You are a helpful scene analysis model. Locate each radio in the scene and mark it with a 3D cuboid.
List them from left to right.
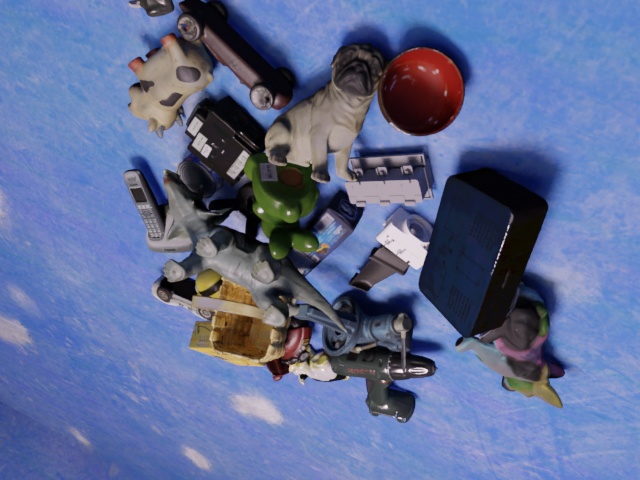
[{"bbox_3d":[0.228,0.018,0.787,0.131,0.073,0.229,47,140,44],"label":"radio"}]

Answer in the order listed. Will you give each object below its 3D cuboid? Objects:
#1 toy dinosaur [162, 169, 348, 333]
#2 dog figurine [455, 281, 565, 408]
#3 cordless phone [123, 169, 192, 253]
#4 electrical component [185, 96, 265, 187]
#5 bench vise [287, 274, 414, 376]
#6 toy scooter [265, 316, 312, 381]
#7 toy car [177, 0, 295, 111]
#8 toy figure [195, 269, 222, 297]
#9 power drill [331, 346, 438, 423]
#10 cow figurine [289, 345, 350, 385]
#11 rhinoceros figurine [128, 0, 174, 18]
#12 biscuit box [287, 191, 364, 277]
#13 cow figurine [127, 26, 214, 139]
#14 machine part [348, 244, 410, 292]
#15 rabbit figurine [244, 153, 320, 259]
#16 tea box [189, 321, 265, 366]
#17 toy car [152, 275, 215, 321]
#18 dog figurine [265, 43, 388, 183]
[{"bbox_3d":[-0.128,0.036,0.954,0.405,0.192,0.131,32,113,-4],"label":"toy dinosaur"},{"bbox_3d":[0.352,0.187,0.907,0.219,0.108,0.191,36,134,-10],"label":"dog figurine"},{"bbox_3d":[-0.310,-0.066,1.083,0.147,0.089,0.184,-1,123,32],"label":"cordless phone"},{"bbox_3d":[-0.163,-0.174,0.914,0.134,0.058,0.115,43,134,-10],"label":"electrical component"},{"bbox_3d":[0.052,0.159,1.016,0.240,0.129,0.224,22,167,-26],"label":"bench vise"},{"bbox_3d":[-0.080,0.243,1.198,0.184,0.075,0.135,-22,74,46],"label":"toy scooter"},{"bbox_3d":[-0.122,-0.267,0.782,0.202,0.089,0.053,41,133,-11],"label":"toy car"},{"bbox_3d":[-0.195,0.125,1.189,0.180,0.082,0.089,43,125,-4],"label":"toy figure"},{"bbox_3d":[0.146,0.301,1.130,0.232,0.086,0.207,4,142,27],"label":"power drill"},{"bbox_3d":[-0.009,0.293,1.243,0.167,0.068,0.098,-19,123,42],"label":"cow figurine"},{"bbox_3d":[-0.238,-0.400,0.715,0.073,0.112,0.190,0,120,28],"label":"rhinoceros figurine"},{"bbox_3d":[-0.002,-0.003,0.970,0.059,0.063,0.202,39,136,-6],"label":"biscuit box"},{"bbox_3d":[-0.247,-0.250,0.880,0.195,0.085,0.127,-17,112,39],"label":"cow figurine"},{"bbox_3d":[0.107,0.051,0.964,0.084,0.039,0.139,23,142,-21],"label":"machine part"},{"bbox_3d":[-0.053,-0.046,0.904,0.121,0.159,0.170,-13,152,-16],"label":"rabbit figurine"},{"bbox_3d":[-0.210,0.245,1.264,0.098,0.068,0.169,-8,152,36],"label":"tea box"},{"bbox_3d":[-0.298,0.132,1.258,0.202,0.073,0.056,19,132,14],"label":"toy car"},{"bbox_3d":[0.002,-0.194,0.774,0.173,0.121,0.190,22,109,20],"label":"dog figurine"}]
